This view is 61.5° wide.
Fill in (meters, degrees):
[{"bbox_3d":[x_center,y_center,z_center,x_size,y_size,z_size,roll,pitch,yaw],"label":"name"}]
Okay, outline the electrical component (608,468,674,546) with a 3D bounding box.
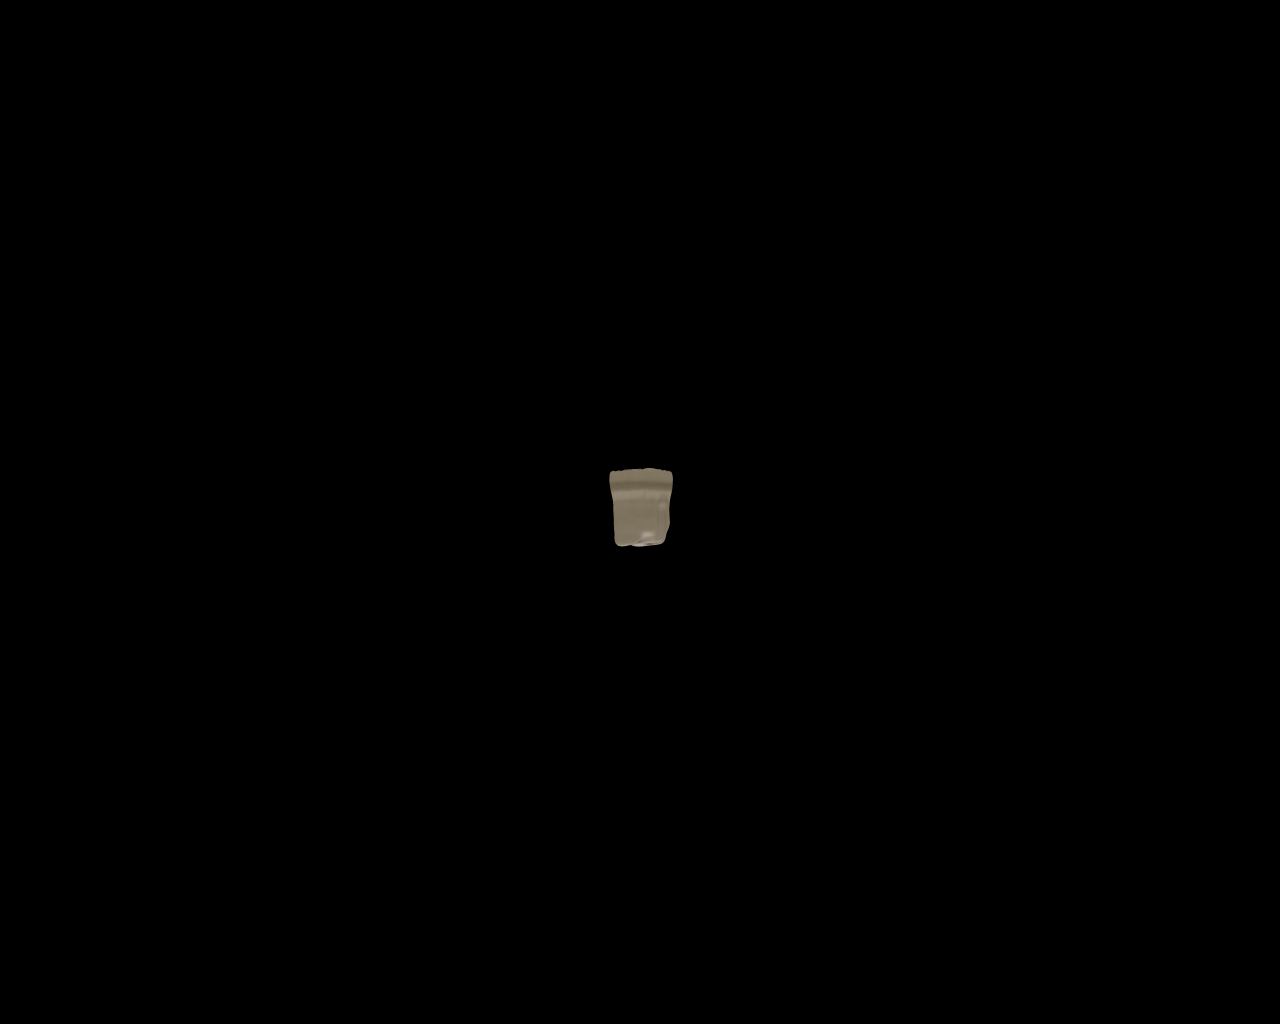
[{"bbox_3d":[0.001,-0.003,0.650,0.040,0.046,0.040,0,-2,0],"label":"electrical component"}]
